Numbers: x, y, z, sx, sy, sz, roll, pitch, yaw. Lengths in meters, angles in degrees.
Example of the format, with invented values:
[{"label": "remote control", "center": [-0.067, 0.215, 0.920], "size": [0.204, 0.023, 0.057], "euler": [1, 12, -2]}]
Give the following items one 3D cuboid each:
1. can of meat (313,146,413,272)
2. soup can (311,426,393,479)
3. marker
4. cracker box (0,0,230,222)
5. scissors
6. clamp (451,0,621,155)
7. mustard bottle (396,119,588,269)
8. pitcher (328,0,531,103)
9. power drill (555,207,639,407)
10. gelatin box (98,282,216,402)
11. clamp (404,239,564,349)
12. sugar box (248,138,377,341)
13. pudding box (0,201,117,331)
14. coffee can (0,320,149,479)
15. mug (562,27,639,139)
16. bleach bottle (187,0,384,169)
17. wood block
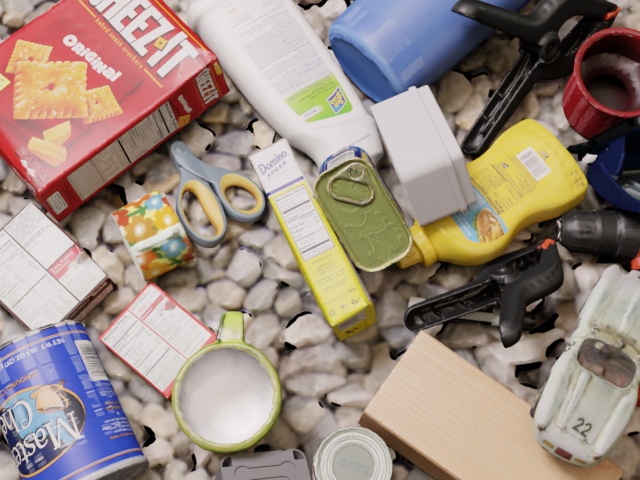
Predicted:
[{"label": "can of meat", "center": [0.039, -0.032, 0.966], "size": [0.057, 0.084, 0.102], "euler": [-30, 103, 9]}, {"label": "soup can", "center": [0.026, 0.200, 0.921], "size": [0.068, 0.102, 0.068], "euler": [0, 73, -1]}, {"label": "marker", "center": [0.143, 0.070, 1.004], "size": [0.121, 0.020, 0.020], "euler": [7, 73, 1]}, {"label": "cracker box", "center": [-0.222, -0.148, 1.027], "size": [0.213, 0.072, 0.164], "euler": [-39, 69, -11]}, {"label": "scissors", "center": [-0.117, -0.082, 1.046], "size": [0.096, 0.016, 0.202], "euler": [-9, 62, -20]}, {"label": "clamp", "center": [0.207, -0.195, 1.033], "size": [0.209, 0.164, 0.036], "euler": [-34, 44, -18]}, {"label": "mustard bottle", "center": [0.151, -0.030, 1.014], "size": [0.191, 0.058, 0.096], "euler": [-32, 70, -10]}, {"label": "pitcher", "center": [0.119, -0.252, 1.045], "size": [0.242, 0.145, 0.149], "euler": [-44, 57, -9]}, {"label": "power drill", "center": [0.312, 0.059, 0.990], "size": [0.184, 0.057, 0.187], "euler": [2, 73, -1]}, {"label": "gelatin box", "center": [-0.148, 0.094, 0.988], "size": [0.089, 0.030, 0.073], "euler": [38, 77, 11]}, {"label": "clamp", "center": [0.172, 0.048, 0.962], "size": [0.171, 0.120, 0.039], "euler": [-30, 120, -29]}, {"label": "sugar box", "center": [-0.007, 0.001, 0.984], "size": [0.048, 0.093, 0.176], "euler": [-29, 75, -2]}, {"label": "pudding box", "center": [-0.262, 0.033, 1.000], "size": [0.113, 0.039, 0.090], "euler": [41, 77, 12]}, {"label": "coffee can", "center": [-0.224, 0.155, 0.930], "size": [0.102, 0.103, 0.140], "euler": [-26, 75, -8]}, {"label": "mug", "center": [0.295, -0.141, 1.037], "size": [0.117, 0.081, 0.093], "euler": [27, 75, 7]}, {"label": "bleach bottle", "center": [-0.024, -0.142, 1.044], "size": [0.102, 0.068, 0.251], "euler": [-32, 79, -10]}, {"label": "wood block", "center": [0.144, 0.180, 0.935], "size": [0.206, 0.090, 0.090], "euler": [34, 76, 8]}]
